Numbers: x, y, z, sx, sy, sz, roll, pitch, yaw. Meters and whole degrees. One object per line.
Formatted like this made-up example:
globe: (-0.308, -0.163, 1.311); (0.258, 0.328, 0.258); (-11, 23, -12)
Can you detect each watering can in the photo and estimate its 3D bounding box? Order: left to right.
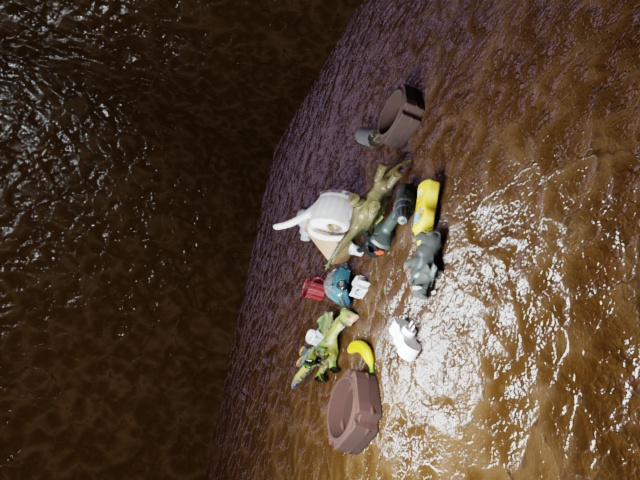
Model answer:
watering can: (0.006, -0.100, 1.983); (0.101, 0.348, 0.229); (75, -151, -53)

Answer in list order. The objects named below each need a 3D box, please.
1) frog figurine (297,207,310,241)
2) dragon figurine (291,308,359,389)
frog figurine: (-0.073, -0.080, 2.580); (0.138, 0.121, 0.160); (20, 80, 54)
dragon figurine: (0.009, 0.375, 1.885); (0.403, 0.121, 0.249); (-43, 24, 43)
